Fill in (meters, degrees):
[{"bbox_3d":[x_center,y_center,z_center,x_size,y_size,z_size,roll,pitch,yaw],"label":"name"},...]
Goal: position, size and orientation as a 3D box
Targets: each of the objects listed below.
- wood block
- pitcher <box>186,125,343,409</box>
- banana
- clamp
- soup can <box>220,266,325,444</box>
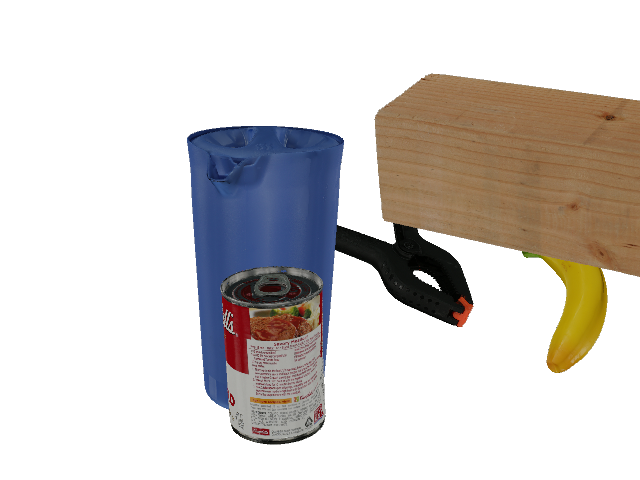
[{"bbox_3d":[0.151,-0.052,0.756,0.206,0.090,0.090,13,35,32],"label":"wood block"},{"bbox_3d":[-0.044,0.021,0.943,0.149,0.243,0.145,-5,17,-21],"label":"pitcher"},{"bbox_3d":[0.237,0.055,1.004,0.070,0.037,0.197,-27,25,18],"label":"banana"},{"bbox_3d":[0.080,0.018,1.164,0.164,0.036,0.210,-15,51,-32],"label":"clamp"},{"bbox_3d":[-0.030,0.076,0.717,0.068,0.102,0.068,-2,19,0],"label":"soup can"}]
